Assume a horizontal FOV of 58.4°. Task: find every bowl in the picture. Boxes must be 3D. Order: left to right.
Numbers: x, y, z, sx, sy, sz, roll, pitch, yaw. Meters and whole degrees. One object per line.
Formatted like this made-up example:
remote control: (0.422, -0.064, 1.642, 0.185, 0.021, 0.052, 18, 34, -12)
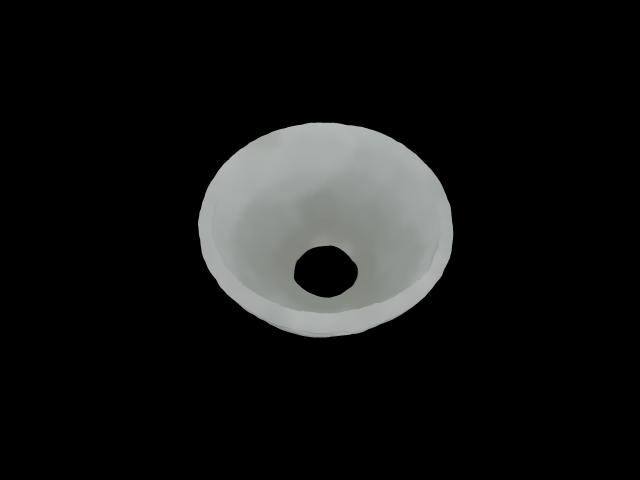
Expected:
bowl: (0.004, 0.001, 0.400, 0.167, 0.075, 0.167, 0, 56, 0)
